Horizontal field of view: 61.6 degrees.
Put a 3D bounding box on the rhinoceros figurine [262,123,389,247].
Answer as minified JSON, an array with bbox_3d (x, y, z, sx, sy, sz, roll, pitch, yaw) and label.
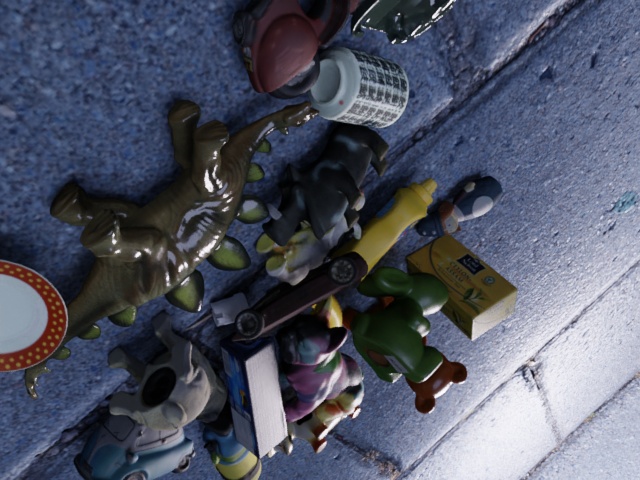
[{"bbox_3d":[0.006,-0.069,0.670,0.190,0.112,0.073,-53,168,-9],"label":"rhinoceros figurine"}]

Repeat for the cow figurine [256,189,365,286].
[{"bbox_3d":[0.000,-0.002,0.746,0.167,0.068,0.098,-37,143,-2],"label":"cow figurine"}]

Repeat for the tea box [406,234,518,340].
[{"bbox_3d":[0.236,0.075,0.911,0.098,0.170,0.068,-30,136,-16],"label":"tea box"}]

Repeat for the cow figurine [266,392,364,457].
[{"bbox_3d":[-0.031,0.306,0.948,0.195,0.127,0.085,-32,139,-33],"label":"cow figurine"}]

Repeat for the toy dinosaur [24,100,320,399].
[{"bbox_3d":[-0.184,0.009,0.593,0.471,0.105,0.198,-38,141,1],"label":"toy dinosaur"}]

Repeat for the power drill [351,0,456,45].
[{"bbox_3d":[0.020,-0.272,0.453,0.232,0.207,0.086,-12,158,-49],"label":"power drill"}]

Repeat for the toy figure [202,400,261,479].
[{"bbox_3d":[-0.148,0.349,0.900,0.082,0.089,0.179,-18,135,-18],"label":"toy figure"}]

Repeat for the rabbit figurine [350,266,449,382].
[{"bbox_3d":[0.123,0.111,0.828,0.170,0.159,0.121,-49,-176,-29],"label":"rabbit figurine"}]

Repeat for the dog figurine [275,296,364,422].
[{"bbox_3d":[0.010,0.183,0.837,0.191,0.109,0.219,4,131,-24],"label":"dog figurine"}]

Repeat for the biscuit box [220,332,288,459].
[{"bbox_3d":[-0.097,0.224,0.798,0.063,0.059,0.202,-29,128,-39],"label":"biscuit box"}]

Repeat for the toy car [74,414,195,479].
[{"bbox_3d":[-0.252,0.282,0.762,0.161,0.109,0.102,2,105,-48],"label":"toy car"}]

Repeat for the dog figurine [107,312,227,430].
[{"bbox_3d":[-0.172,0.212,0.719,0.121,0.172,0.190,-32,130,3],"label":"dog figurine"}]

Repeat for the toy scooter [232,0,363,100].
[{"bbox_3d":[-0.023,-0.239,0.534,0.184,0.075,0.135,-48,138,0],"label":"toy scooter"}]

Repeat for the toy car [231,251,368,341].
[{"bbox_3d":[-0.029,0.074,0.708,0.202,0.053,0.089,-29,172,5],"label":"toy car"}]

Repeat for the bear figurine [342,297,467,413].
[{"bbox_3d":[0.142,0.180,0.906,0.120,0.196,0.131,-39,137,-1],"label":"bear figurine"}]

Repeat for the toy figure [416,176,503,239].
[{"bbox_3d":[0.231,-0.051,0.893,0.154,0.058,0.064,-34,98,-8],"label":"toy figure"}]
